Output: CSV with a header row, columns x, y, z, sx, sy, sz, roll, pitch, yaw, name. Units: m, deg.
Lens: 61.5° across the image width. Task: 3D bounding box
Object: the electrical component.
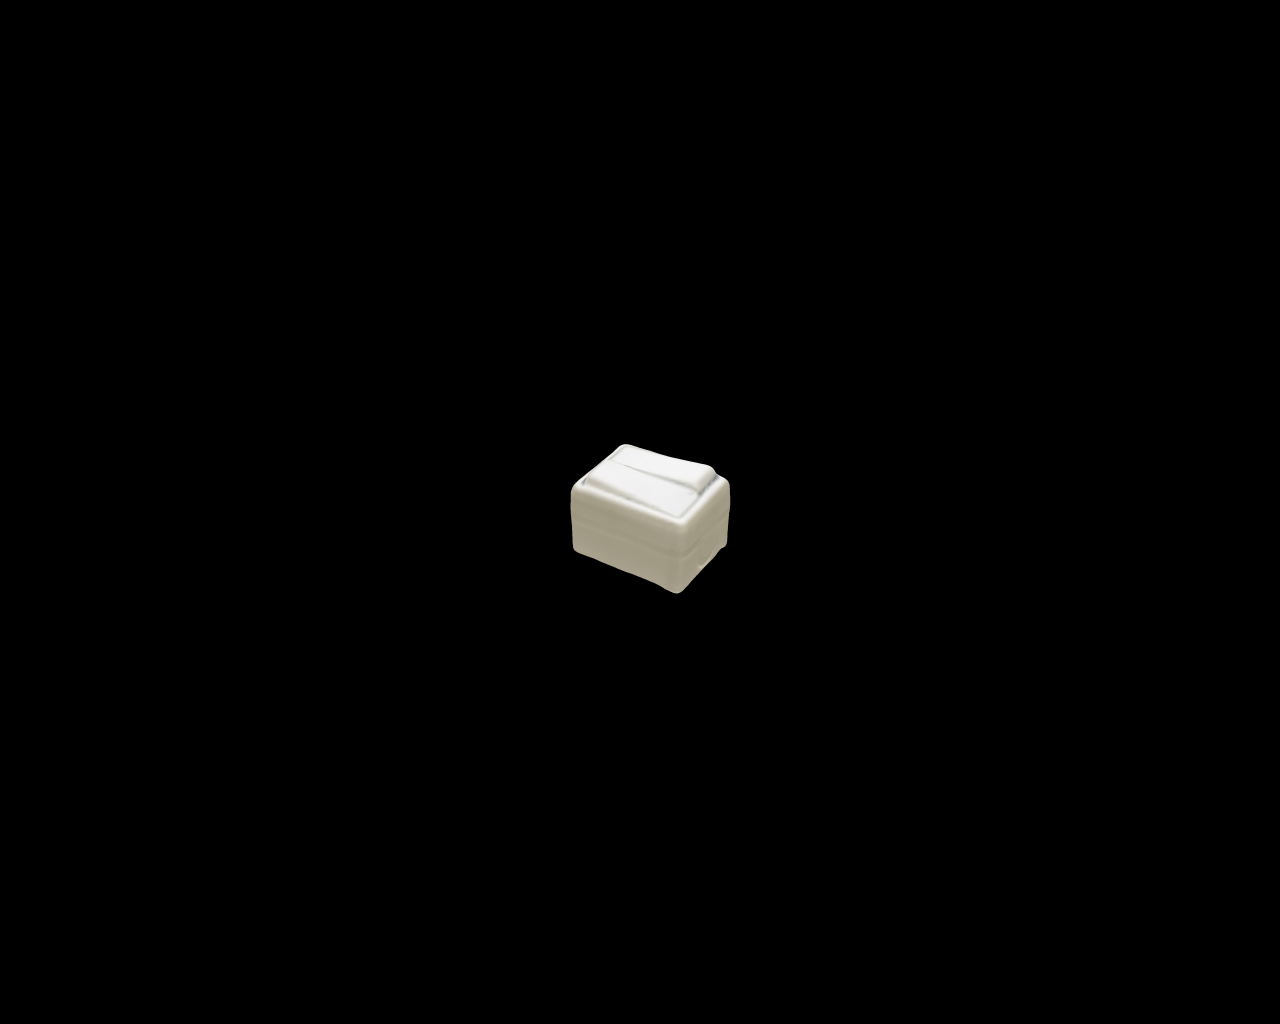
x,y,z,sx,sy,sz,roll,pitch,yaw,name
0.001,-0.003,0.650,0.096,0.061,0.062,21,41,26,electrical component
